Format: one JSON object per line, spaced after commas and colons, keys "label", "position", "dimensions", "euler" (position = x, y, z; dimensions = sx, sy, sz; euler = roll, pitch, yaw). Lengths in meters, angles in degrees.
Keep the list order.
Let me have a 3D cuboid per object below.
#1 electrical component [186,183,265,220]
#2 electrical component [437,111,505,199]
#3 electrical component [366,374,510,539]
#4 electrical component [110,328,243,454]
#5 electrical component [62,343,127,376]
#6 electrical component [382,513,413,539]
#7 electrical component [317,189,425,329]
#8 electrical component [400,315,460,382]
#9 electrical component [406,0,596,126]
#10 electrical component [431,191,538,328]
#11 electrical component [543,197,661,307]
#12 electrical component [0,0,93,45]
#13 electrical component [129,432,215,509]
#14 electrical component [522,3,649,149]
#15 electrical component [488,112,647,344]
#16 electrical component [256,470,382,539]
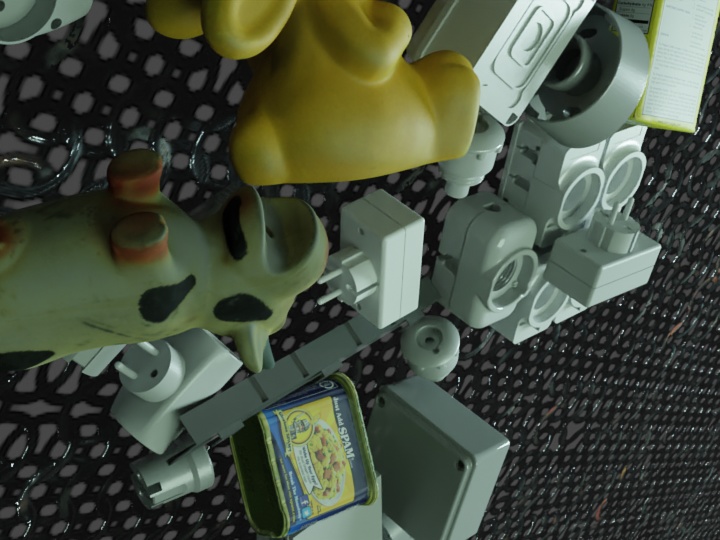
{"label": "electrical component", "position": [-0.086, -0.018, 0.636], "dimensions": [0.081, 0.043, 0.043], "euler": [-36, 142, -22]}
{"label": "electrical component", "position": [0.074, -0.080, 0.766], "dimensions": [0.048, 0.048, 0.062], "euler": [-26, 144, -32]}
{"label": "electrical component", "position": [0.057, 0.161, 0.900], "dimensions": [0.056, 0.109, 0.108], "euler": [-17, 132, -43]}
{"label": "electrical component", "position": [-0.123, 0.065, 0.667], "dimensions": [0.077, 0.044, 0.079], "euler": [-48, 145, -5]}
{"label": "electrical component", "position": [-0.148, 0.032, 0.615], "dimensions": [0.046, 0.040, 0.040], "euler": [-49, 145, 5]}
{"label": "electrical component", "position": [0.019, 0.261, 0.992], "dimensions": [0.074, 0.052, 0.138], "euler": [-34, 142, -24]}
{"label": "electrical component", "position": [0.000, 0.000, 0.747], "dimensions": [0.076, 0.047, 0.083], "euler": [-28, 138, -31]}
{"label": "electrical component", "position": [0.059, 0.070, 0.880], "dimensions": [0.048, 0.048, 0.062], "euler": [-41, 150, -16]}
{"label": "electrical component", "position": [0.093, -0.162, 0.702], "dimensions": [0.113, 0.057, 0.078], "euler": [-57, 145, 6]}
{"label": "electrical component", "position": [0.099, -0.005, 0.844], "dimensions": [0.054, 0.059, 0.095], "euler": [-20, 134, -37]}
{"label": "electrical component", "position": [0.195, -0.022, 0.841], "dimensions": [0.083, 0.047, 0.075], "euler": [-17, 132, -40]}
{"label": "electrical component", "position": [-0.156, -0.139, 0.450], "dimensions": [0.077, 0.044, 0.079], "euler": [-21, 135, -37]}
{"label": "electrical component", "position": [-0.128, 0.137, 0.730], "dimensions": [0.046, 0.040, 0.040], "euler": [-21, 135, -28]}
{"label": "electrical component", "position": [0.156, -0.139, 0.763], "dimensions": [0.064, 0.099, 0.099], "euler": [17, 107, -47]}
{"label": "electrical component", "position": [0.165, -0.038, 0.890], "dimensions": [0.105, 0.060, 0.186], "euler": [-21, 134, -37]}
{"label": "electrical component", "position": [-0.035, 0.219, 0.886], "dimensions": [0.089, 0.062, 0.150], "euler": [-31, 140, -28]}
